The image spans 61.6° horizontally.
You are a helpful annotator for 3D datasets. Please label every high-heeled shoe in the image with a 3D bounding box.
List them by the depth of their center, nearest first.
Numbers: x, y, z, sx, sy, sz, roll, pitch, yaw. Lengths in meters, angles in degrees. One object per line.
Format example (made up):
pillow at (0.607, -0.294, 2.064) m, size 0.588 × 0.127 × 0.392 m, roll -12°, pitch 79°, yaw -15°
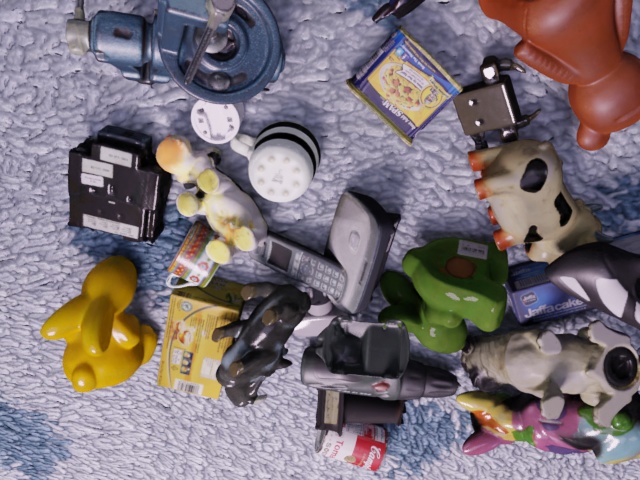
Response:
high-heeled shoe at (0.364, 0.091, 0.639) m, size 0.145 × 0.086 × 0.248 m, roll -13°, pitch 130°, yaw 25°

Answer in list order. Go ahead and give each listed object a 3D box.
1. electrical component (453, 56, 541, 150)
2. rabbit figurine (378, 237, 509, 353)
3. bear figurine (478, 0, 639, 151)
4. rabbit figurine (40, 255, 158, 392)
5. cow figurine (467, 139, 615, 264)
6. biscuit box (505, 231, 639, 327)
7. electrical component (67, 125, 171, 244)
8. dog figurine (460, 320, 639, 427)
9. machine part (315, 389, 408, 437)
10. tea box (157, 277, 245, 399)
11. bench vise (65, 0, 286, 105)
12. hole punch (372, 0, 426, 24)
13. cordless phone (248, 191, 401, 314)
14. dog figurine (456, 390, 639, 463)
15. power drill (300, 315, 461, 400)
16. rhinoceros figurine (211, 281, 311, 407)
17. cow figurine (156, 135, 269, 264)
electrical component at (0.198, -0.153, 0.607) m, size 0.078 × 0.045 × 0.102 m, roll -13°, pitch 117°, yaw 43°
rabbit figurine at (0.156, 0.091, 0.701) m, size 0.159 × 0.121 × 0.170 m, roll 6°, pitch 133°, yaw 5°
bear figurine at (0.271, -0.199, 0.552) m, size 0.120 × 0.132 × 0.195 m, roll -37°, pitch 128°, yaw 22°
rabbit figurine at (-0.303, 0.107, 0.734) m, size 0.122 × 0.162 × 0.173 m, roll 18°, pitch 100°, yaw 8°
cow figurine at (0.263, -0.038, 0.633) m, size 0.127 × 0.085 × 0.194 m, roll -16°, pitch 133°, yaw 25°
biscuit box at (0.345, 0.049, 0.692) m, size 0.203 × 0.059 × 0.062 m, roll -18°, pitch 115°, yaw 13°
electrical component at (-0.249, -0.071, 0.673) m, size 0.115 × 0.058 × 0.134 m, roll 15°, pitch 118°, yaw -6°
dog figurine at (0.297, 0.159, 0.709) m, size 0.172 × 0.190 × 0.121 m, roll 11°, pitch 84°, yaw -10°
machine part at (0.062, 0.254, 0.815) m, size 0.139 × 0.084 × 0.039 m, roll 1°, pitch 160°, yaw -2°
tea box at (-0.170, 0.137, 0.771) m, size 0.098 × 0.068 × 0.169 m, roll 16°, pitch 117°, yaw -5°
bench vise at (-0.130, -0.198, 0.508) m, size 0.223 × 0.241 × 0.128 m, roll 14°, pitch 93°, yaw -19°
hole punch at (0.093, -0.280, 0.509) m, size 0.142 × 0.116 × 0.092 m, roll -31°, pitch 103°, yaw 18°
cordless phone at (-0.001, -0.002, 0.687) m, size 0.184 × 0.089 × 0.146 m, roll 22°, pitch 119°, yaw 14°
dog figurine at (0.306, 0.249, 0.744) m, size 0.219 × 0.191 × 0.108 m, roll -7°, pitch 81°, yaw 3°
power drill at (0.082, 0.166, 0.725) m, size 0.232 × 0.086 × 0.207 m, roll 4°, pitch 161°, yaw 9°
rhinoceros figurine at (-0.082, 0.139, 0.714) m, size 0.112 × 0.073 × 0.190 m, roll 7°, pitch 117°, yaw -51°
cow figurine at (-0.126, -0.057, 0.659) m, size 0.068 × 0.098 × 0.167 m, roll -32°, pitch 91°, yaw 21°
